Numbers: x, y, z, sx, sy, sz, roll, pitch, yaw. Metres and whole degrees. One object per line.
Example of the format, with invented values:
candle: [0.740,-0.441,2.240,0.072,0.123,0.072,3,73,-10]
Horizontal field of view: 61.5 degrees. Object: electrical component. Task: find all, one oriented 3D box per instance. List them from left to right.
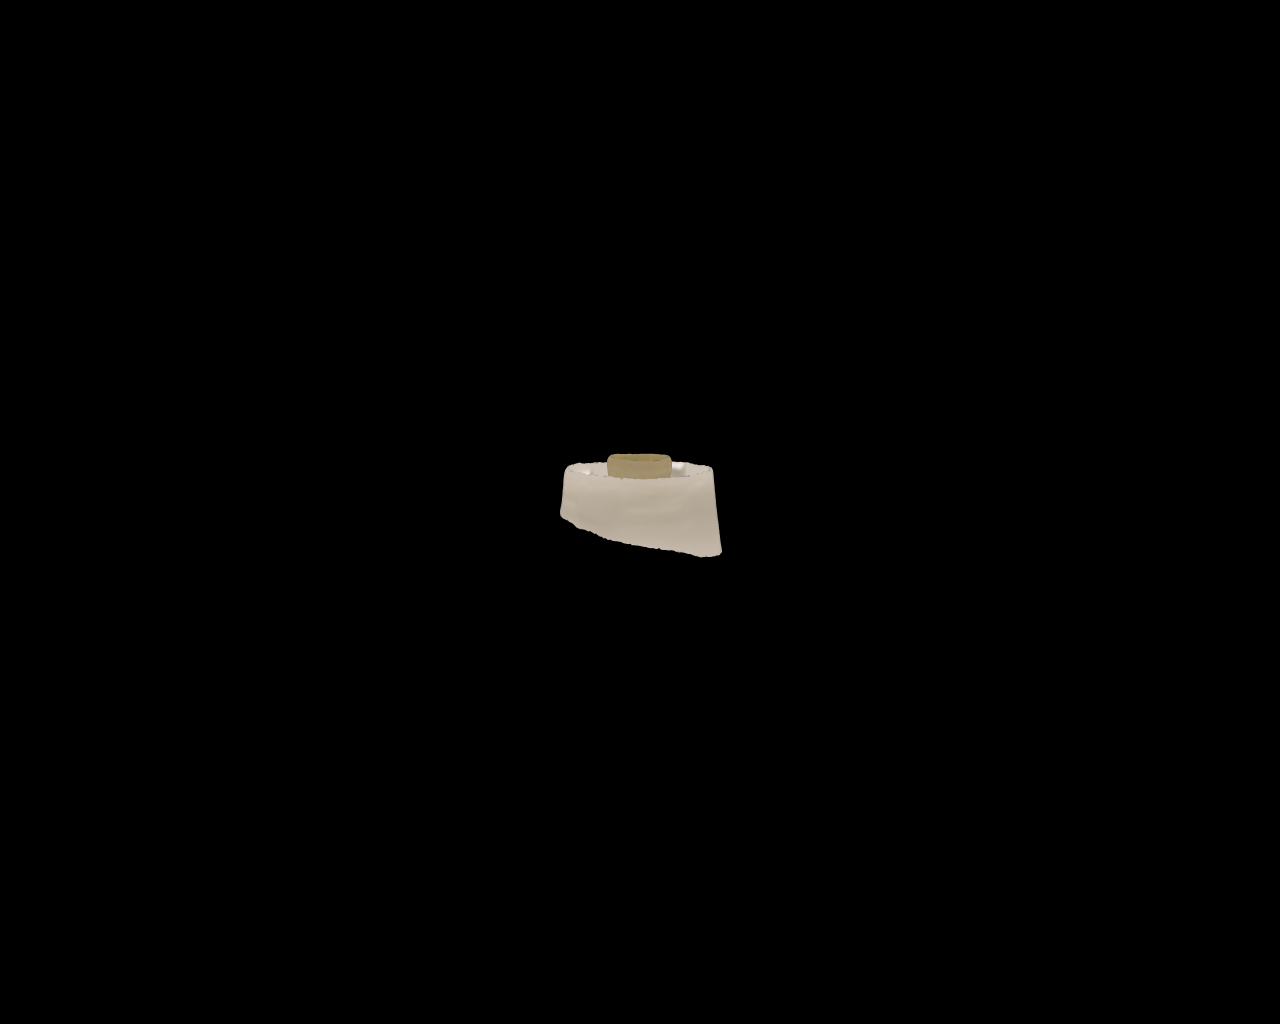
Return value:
electrical component: [0.001,-0.003,0.650,0.099,0.064,0.099,0,9,0]
